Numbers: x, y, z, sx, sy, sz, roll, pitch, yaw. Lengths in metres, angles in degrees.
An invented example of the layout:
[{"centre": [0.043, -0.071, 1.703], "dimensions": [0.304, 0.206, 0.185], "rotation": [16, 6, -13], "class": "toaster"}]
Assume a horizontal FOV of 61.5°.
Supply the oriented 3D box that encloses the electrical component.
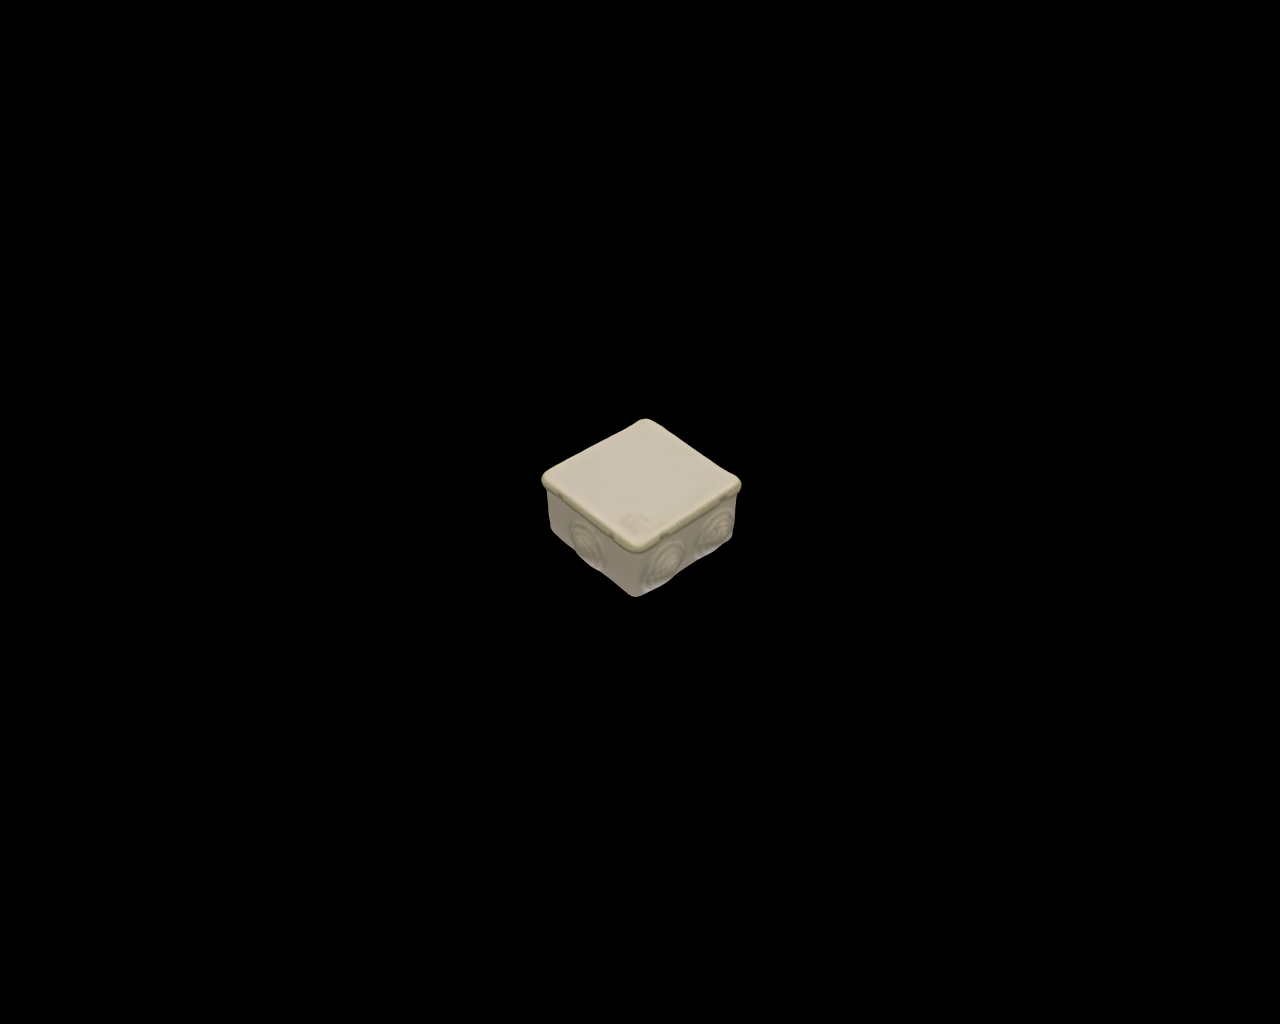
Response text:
[{"centre": [0.001, -0.003, 0.650], "dimensions": [0.100, 0.048, 0.100], "rotation": [-31, 51, -30], "class": "electrical component"}]
